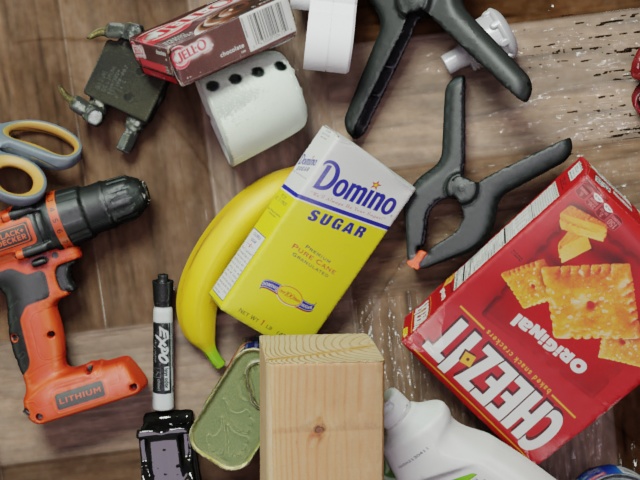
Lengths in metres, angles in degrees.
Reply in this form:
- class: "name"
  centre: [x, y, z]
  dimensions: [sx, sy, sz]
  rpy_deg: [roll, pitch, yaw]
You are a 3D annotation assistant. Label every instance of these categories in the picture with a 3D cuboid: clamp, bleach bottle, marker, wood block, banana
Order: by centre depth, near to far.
- class: "wood block"
  centre: [0.000, 0.185, 0.838]
  dimensions: [0.090, 0.090, 0.206]
  rpy_deg: [0, 99, -7]
- class: "bleach bottle"
  centre: [0.146, 0.211, 0.890]
  dimensions: [0.250, 0.068, 0.103]
  rpy_deg: [43, 114, -9]
- class: "clamp"
  centre: [0.094, -0.195, 0.892]
  dimensions: [0.165, 0.036, 0.210]
  rpy_deg: [-2, 89, 26]
- class: "clamp"
  centre: [0.136, -0.044, 0.920]
  dimensions: [0.120, 0.039, 0.171]
  rpy_deg: [25, 97, 20]
- class: "banana"
  centre: [-0.076, 0.013, 0.931]
  dimensions: [0.069, 0.037, 0.198]
  rpy_deg: [23, 98, -31]
- class: "marker"
  centre: [-0.138, 0.089, 0.938]
  dimensions: [0.020, 0.020, 0.121]
  rpy_deg: [1, 99, -1]

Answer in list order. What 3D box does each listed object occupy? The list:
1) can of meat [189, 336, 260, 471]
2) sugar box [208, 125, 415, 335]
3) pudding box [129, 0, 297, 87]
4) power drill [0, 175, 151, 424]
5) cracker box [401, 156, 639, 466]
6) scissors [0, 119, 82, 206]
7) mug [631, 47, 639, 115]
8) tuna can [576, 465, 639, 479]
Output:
- class: "can of meat"
  centre: [-0.064, 0.136, 0.915]
  dimensions: [0.057, 0.084, 0.102]
  rpy_deg: [32, 94, -4]
- class: "sugar box"
  centre: [-0.006, 0.001, 0.908]
  dimensions: [0.093, 0.048, 0.176]
  rpy_deg: [32, 95, -28]
- class: "pudding box"
  centre: [-0.088, -0.166, 0.868]
  dimensions: [0.113, 0.090, 0.039]
  rpy_deg: [-27, 117, -21]
- class: "power drill"
  centre: [-0.213, 0.051, 0.920]
  dimensions: [0.184, 0.057, 0.187]
  rpy_deg: [-18, 93, 1]
- class: "cracker box"
  centre: [0.200, 0.063, 0.896]
  dimensions: [0.164, 0.072, 0.214]
  rpy_deg: [44, 108, -4]
- class: "scissors"
  centre: [-0.305, -0.080, 0.903]
  dimensions: [0.201, 0.016, 0.096]
  rpy_deg: [10, 54, -3]
- class: "mug"
  centre: [0.317, -0.143, 0.902]
  dimensions: [0.081, 0.093, 0.117]
  rpy_deg: [34, 119, -9]
- class: "tuna can"
  centre: [0.263, 0.246, 0.956]
  dimensions: [0.086, 0.034, 0.086]
  rpy_deg: [0, 95, -1]
